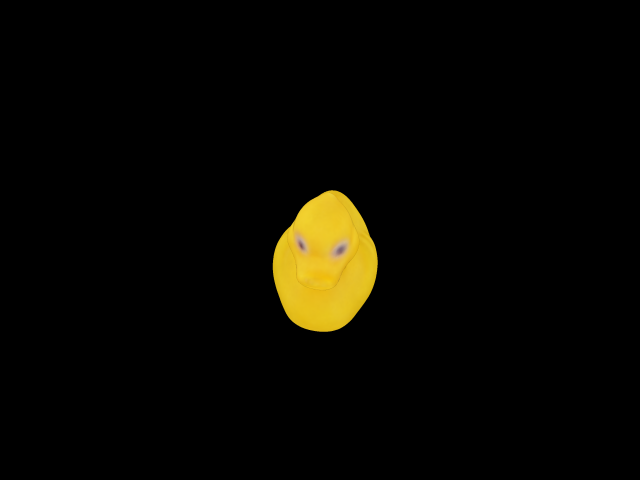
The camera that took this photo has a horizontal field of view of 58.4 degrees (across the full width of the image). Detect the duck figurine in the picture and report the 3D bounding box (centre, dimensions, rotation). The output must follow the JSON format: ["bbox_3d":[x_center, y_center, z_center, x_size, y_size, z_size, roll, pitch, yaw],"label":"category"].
[{"bbox_3d":[0.004,0.001,0.400,0.077,0.086,0.104,7,58,5],"label":"duck figurine"}]
